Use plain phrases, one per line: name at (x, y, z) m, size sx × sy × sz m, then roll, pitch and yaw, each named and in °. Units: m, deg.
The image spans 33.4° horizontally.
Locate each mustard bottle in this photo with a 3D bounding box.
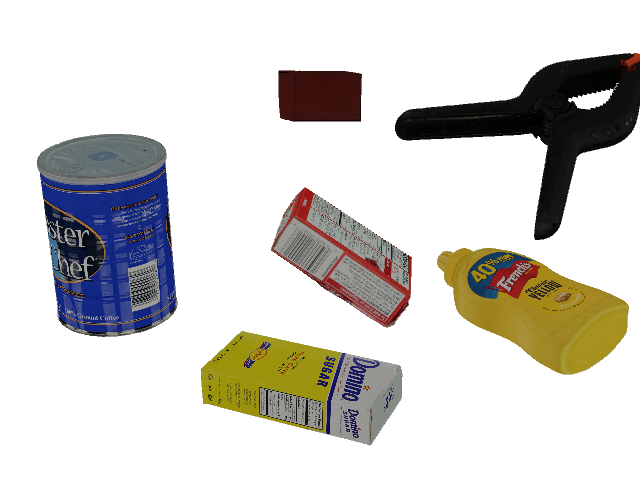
mustard bottle at (0.183, 0.053, 0.996) m, size 0.096 × 0.058 × 0.192 m, roll -28°, pitch 38°, yaw -30°

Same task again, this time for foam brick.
foam brick at (-0.001, -0.153, 1.129) m, size 0.078 × 0.051 × 0.053 m, roll -2°, pitch 12°, yaw -19°

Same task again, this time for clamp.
clamp at (0.187, -0.087, 0.840) m, size 0.209 × 0.036 × 0.165 m, roll -26°, pitch 51°, yaw -19°

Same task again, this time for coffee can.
coffee can at (-0.174, -0.006, 0.884) m, size 0.103 × 0.140 × 0.103 m, roll -1°, pitch 24°, yaw 0°

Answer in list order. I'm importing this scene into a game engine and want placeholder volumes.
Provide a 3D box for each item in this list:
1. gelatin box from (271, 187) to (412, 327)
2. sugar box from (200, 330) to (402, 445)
gelatin box at (0.015, 0.010, 0.672) m, size 0.089 × 0.030 × 0.073 m, roll 34°, pitch 16°, yaw -6°
sugar box at (-0.017, 0.139, 1.030) m, size 0.176 × 0.048 × 0.093 m, roll 7°, pitch 24°, yaw 21°
